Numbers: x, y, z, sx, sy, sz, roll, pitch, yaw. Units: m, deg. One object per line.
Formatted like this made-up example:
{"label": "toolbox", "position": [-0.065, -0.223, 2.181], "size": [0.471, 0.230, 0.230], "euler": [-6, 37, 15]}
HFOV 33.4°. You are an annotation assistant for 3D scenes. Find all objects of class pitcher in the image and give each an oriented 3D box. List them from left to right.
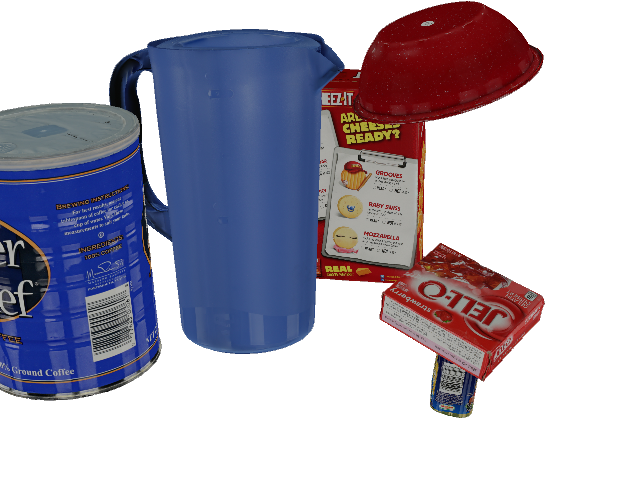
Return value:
{"label": "pitcher", "position": [-0.071, -0.042, 0.834], "size": [0.144, 0.243, 0.149], "euler": [-10, 18, -28]}

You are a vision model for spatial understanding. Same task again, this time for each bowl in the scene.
{"label": "bowl", "position": [0.096, -0.153, 0.873], "size": [0.162, 0.055, 0.162], "euler": [-16, 25, 7]}

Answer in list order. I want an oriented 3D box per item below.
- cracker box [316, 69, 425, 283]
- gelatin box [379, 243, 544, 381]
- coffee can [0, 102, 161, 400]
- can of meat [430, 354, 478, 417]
{"label": "cracker box", "position": [0.023, -0.065, 1.085], "size": [0.164, 0.214, 0.072], "euler": [3, 29, 10]}
{"label": "gelatin box", "position": [0.097, 0.047, 0.737], "size": [0.089, 0.030, 0.073], "euler": [29, 46, 26]}
{"label": "coffee can", "position": [-0.147, 0.003, 0.601], "size": [0.103, 0.140, 0.103], "euler": [-2, 23, 1]}
{"label": "can of meat", "position": [0.165, 0.155, 1.297], "size": [0.057, 0.084, 0.102], "euler": [9, 21, 6]}
